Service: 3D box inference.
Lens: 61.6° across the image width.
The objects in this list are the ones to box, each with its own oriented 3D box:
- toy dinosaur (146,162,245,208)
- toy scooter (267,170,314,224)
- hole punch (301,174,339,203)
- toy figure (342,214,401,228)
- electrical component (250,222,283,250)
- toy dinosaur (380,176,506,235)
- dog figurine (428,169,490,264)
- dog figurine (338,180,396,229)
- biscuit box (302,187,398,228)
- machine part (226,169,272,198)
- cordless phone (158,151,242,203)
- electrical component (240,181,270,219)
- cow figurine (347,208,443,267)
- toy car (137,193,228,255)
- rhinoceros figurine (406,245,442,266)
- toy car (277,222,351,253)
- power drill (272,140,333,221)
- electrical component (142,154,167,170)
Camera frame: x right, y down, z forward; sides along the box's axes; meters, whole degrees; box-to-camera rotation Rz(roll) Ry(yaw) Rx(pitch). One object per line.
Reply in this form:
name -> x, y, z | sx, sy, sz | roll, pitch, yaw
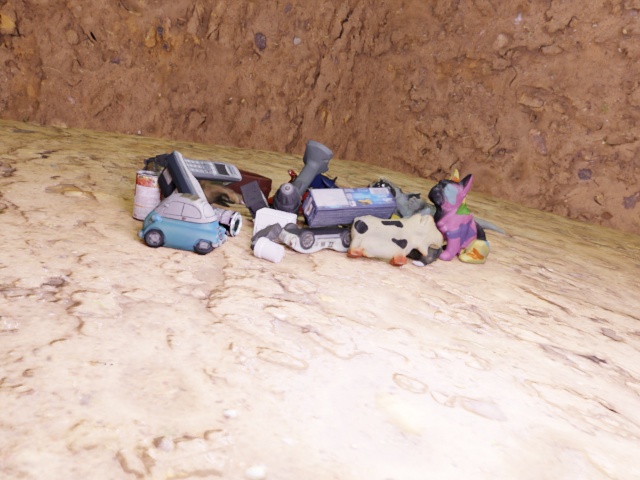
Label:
toy dinosaur -> -0.338, -0.126, 1.355 | 0.472, 0.105, 0.198 | 14, 5, 39
toy scooter -> -0.048, -0.112, 1.427 | 0.184, 0.135, 0.075 | 11, 11, -3
hole punch -> -0.001, -0.121, 1.537 | 0.115, 0.142, 0.092 | 19, 28, -52
toy figure -> 0.123, -0.042, 1.381 | 0.180, 0.082, 0.089 | 14, 24, -4
electrical component -> -0.107, -0.012, 1.108 | 0.063, 0.021, 0.094 | -23, 17, 28
toy dinosaur -> 0.350, -0.069, 1.615 | 0.405, 0.131, 0.192 | 20, 15, 16
dog figurine -> 0.345, -0.058, 1.313 | 0.191, 0.219, 0.109 | 6, 17, -16
dog figurine -> 0.078, -0.094, 1.319 | 0.172, 0.121, 0.190 | 31, 48, 15
biscuit box -> 0.066, -0.073, 1.163 | 0.203, 0.062, 0.059 | -4, 56, -27
machine part -> -0.259, -0.162, 1.563 | 0.201, 0.087, 0.202 | 7, 9, -34
cordless phone -> -0.236, -0.113, 1.145 | 0.184, 0.088, 0.147 | -4, 54, -44
electrical component -> -0.151, -0.082, 1.335 | 0.048, 0.119, 0.075 | -22, 56, 0
cow figurine -> 0.162, -0.010, 1.135 | 0.195, 0.127, 0.085 | 8, -4, 2
toy car -> -0.254, -0.035, 1.009 | 0.162, 0.102, 0.109 | 9, 14, 5
rhinoceros figurine -> 0.223, 0.007, 1.255 | 0.112, 0.073, 0.190 | 7, 13, -19
toy car -> -0.002, -0.004, 1.170 | 0.201, 0.056, 0.074 | -3, 20, -39
power drill -> -0.045, -0.136, 1.285 | 0.086, 0.207, 0.232 | 23, -24, 1
electrical component -> -0.407, -0.196, 1.492 | 0.134, 0.058, 0.115 | 0, -6, 35
